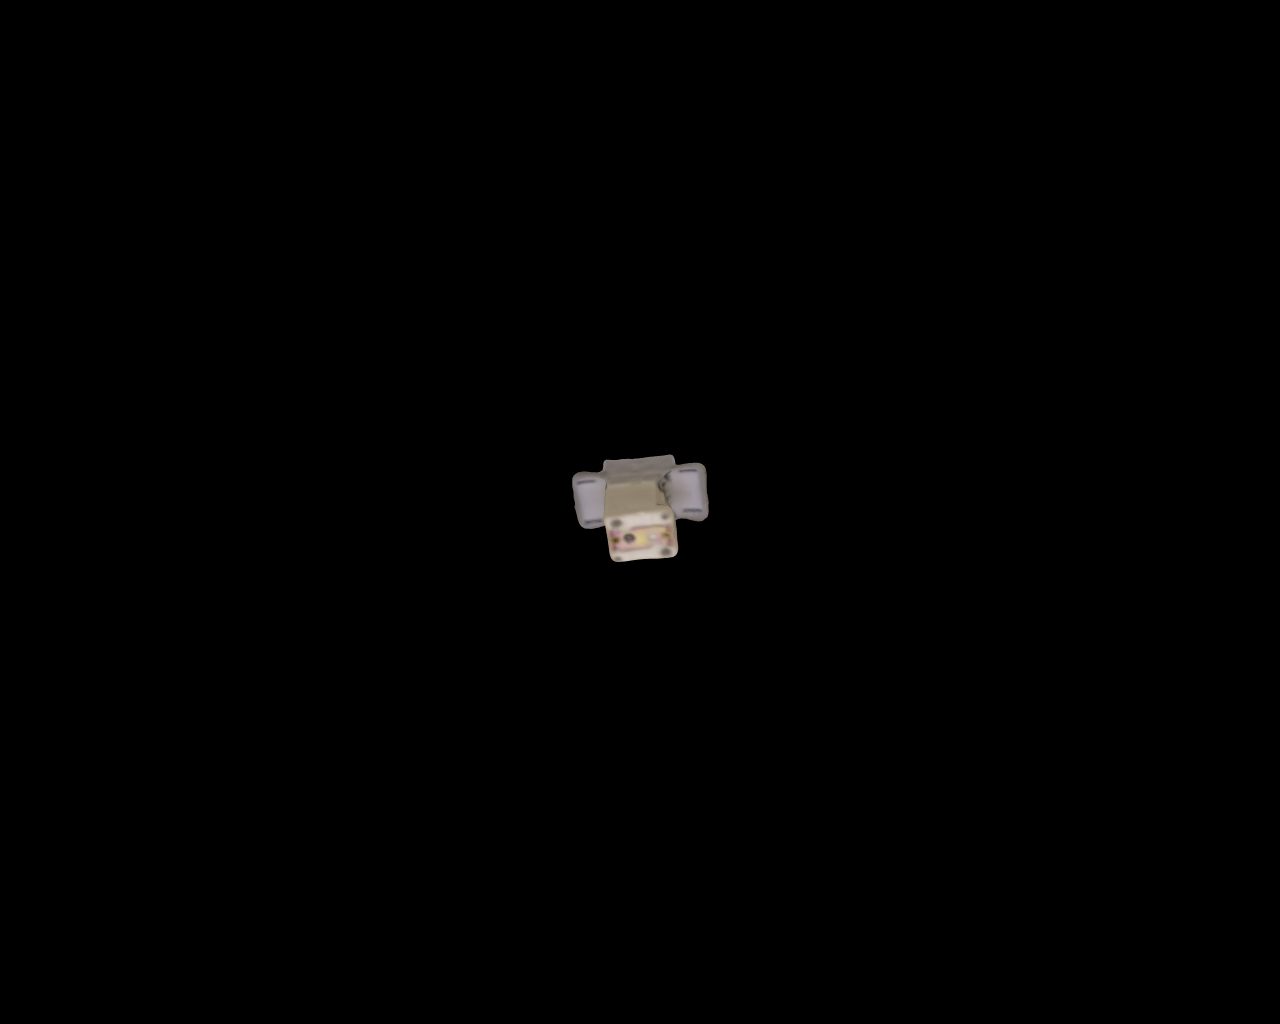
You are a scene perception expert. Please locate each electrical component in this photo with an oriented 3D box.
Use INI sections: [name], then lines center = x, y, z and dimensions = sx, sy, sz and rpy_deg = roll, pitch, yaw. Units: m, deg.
[electrical component]
center = 0.001, -0.003, 0.650
dimensions = 0.081, 0.042, 0.064
rpy_deg = -5, 37, 4
